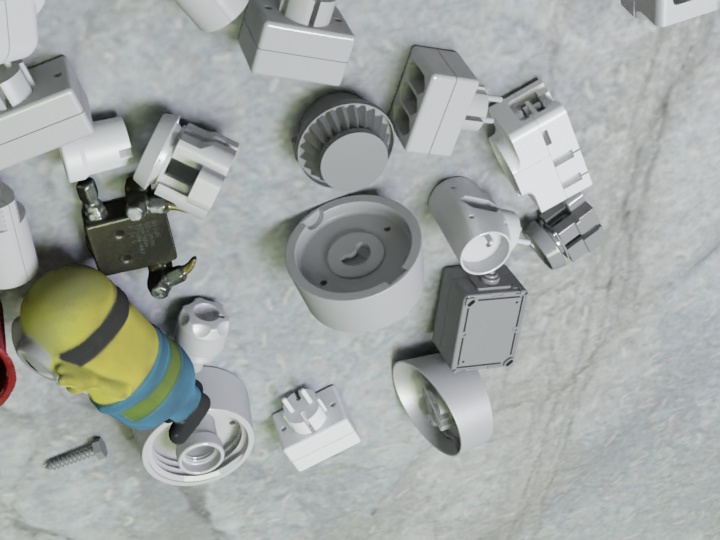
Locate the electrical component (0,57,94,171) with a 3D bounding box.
[{"bbox_3d":[-0.229,-0.114,0.700,0.083,0.047,0.075,-22,133,-3],"label":"electrical component"}]

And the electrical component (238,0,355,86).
[{"bbox_3d":[-0.038,-0.172,0.726,0.066,0.047,0.076,4,127,-24],"label":"electrical component"}]

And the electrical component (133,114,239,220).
[{"bbox_3d":[-0.124,-0.075,0.761,0.057,0.078,0.058,26,110,-11],"label":"electrical component"}]

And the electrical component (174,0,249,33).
[{"bbox_3d":[-0.110,-0.194,0.681,0.043,0.043,0.081,-35,133,9],"label":"electrical component"}]

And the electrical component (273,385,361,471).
[{"bbox_3d":[-0.047,0.135,0.988,0.066,0.047,0.076,-27,133,2],"label":"electrical component"}]

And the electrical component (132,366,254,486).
[{"bbox_3d":[-0.145,0.144,0.948,0.108,0.060,0.108,-11,132,-12],"label":"electrical component"}]

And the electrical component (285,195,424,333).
[{"bbox_3d":[0.000,0.000,0.853,0.108,0.108,0.060,-21,139,-4],"label":"electrical component"}]

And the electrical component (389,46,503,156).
[{"bbox_3d":[0.071,-0.124,0.810,0.077,0.047,0.065,3,127,-23],"label":"electrical component"}]

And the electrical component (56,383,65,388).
[{"bbox_3d":[-0.231,0.065,0.865,0.035,0.035,0.061,-5,127,-18],"label":"electrical component"}]

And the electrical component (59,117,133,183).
[{"bbox_3d":[-0.185,-0.085,0.749,0.046,0.040,0.040,-16,133,-15],"label":"electrical component"}]

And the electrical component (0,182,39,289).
[{"bbox_3d":[-0.258,-0.031,0.764,0.043,0.043,0.081,-11,132,-13],"label":"electrical component"}]

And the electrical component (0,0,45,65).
[{"bbox_3d":[-0.225,-0.170,0.631,0.054,0.059,0.095,14,116,23],"label":"electrical component"}]

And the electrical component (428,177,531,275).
[{"bbox_3d":[0.104,-0.034,0.881,0.079,0.077,0.043,9,125,-28],"label":"electrical component"}]

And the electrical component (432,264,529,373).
[{"bbox_3d":[0.105,0.034,0.957,0.062,0.061,0.096,-4,122,-18],"label":"electrical component"}]

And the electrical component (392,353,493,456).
[{"bbox_3d":[0.079,0.123,0.996,0.064,0.099,0.099,-16,133,-16],"label":"electrical component"}]

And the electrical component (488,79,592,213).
[{"bbox_3d":[0.140,-0.096,0.860,0.056,0.050,0.089,-29,133,3],"label":"electrical component"}]

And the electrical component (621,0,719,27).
[{"bbox_3d":[0.259,-0.232,0.762,0.150,0.089,0.061,-19,133,-6],"label":"electrical component"}]

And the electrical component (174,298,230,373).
[{"bbox_3d":[-0.133,0.058,0.890,0.043,0.043,0.062,3,129,-23],"label":"electrical component"}]

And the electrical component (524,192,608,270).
[{"bbox_3d":[0.177,-0.033,0.934,0.055,0.048,0.066,-37,133,1],"label":"electrical component"}]
